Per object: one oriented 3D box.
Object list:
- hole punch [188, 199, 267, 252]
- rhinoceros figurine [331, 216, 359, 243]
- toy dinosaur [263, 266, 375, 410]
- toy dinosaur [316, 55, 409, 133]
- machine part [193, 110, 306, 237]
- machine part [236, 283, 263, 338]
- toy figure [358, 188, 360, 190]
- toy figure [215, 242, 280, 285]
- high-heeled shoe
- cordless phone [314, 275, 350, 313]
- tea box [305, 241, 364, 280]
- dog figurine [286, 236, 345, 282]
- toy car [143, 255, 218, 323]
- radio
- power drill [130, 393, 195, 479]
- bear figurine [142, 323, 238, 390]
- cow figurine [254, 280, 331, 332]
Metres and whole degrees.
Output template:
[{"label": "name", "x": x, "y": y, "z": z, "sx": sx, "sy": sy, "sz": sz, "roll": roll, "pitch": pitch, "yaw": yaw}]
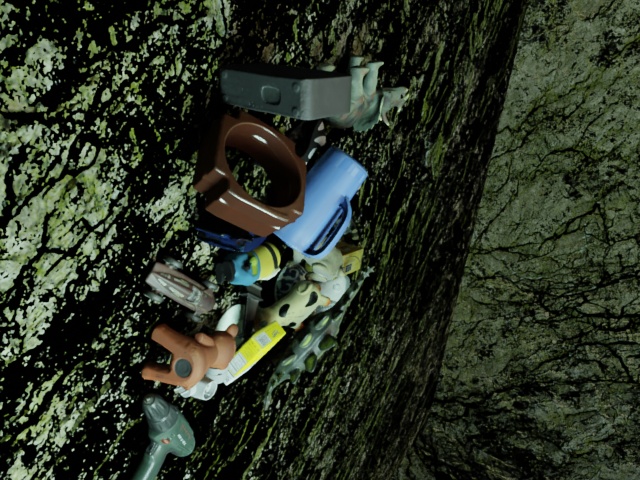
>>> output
[{"label": "hole punch", "x": -0.173, "y": -0.021, "z": 1.061, "sx": 0.092, "sy": 0.142, "sz": 0.116, "roll": 90, "pitch": 23, "yaw": -45}, {"label": "rhinoceros figurine", "x": 0.060, "y": -0.064, "z": 1.478, "sx": 0.190, "sy": 0.073, "sz": 0.112, "roll": 67, "pitch": 15, "yaw": -66}, {"label": "toy dinosaur", "x": -0.012, "y": 0.251, "z": 1.407, "sx": 0.471, "sy": 0.105, "sz": 0.198, "roll": -55, "pitch": -173, "yaw": -3}, {"label": "toy dinosaur", "x": 0.068, "y": -0.333, "z": 1.293, "sx": 0.405, "sy": 0.131, "sz": 0.192, "roll": -32, "pitch": 133, "yaw": -48}, {"label": "machine part", "x": -0.126, "y": -0.120, "z": 0.993, "sx": 0.201, "sy": 0.087, "sz": 0.201, "roll": 28, "pitch": 49, "yaw": -34}, {"label": "machine part", "x": -0.166, "y": 0.162, "z": 1.260, "sx": 0.084, "sy": 0.039, "sz": 0.139, "roll": 55, "pitch": 40, "yaw": -62}, {"label": "toy figure", "x": 0.077, "y": -0.156, "z": 1.503, "sx": 0.064, "sy": 0.058, "sz": 0.154, "roll": -40, "pitch": 168, "yaw": 28}, {"label": "toy figure", "x": -0.154, "y": 0.053, "z": 1.192, "sx": 0.180, "sy": 0.082, "sz": 0.089, "roll": -5, "pitch": 111, "yaw": -57}, {"label": "high-heeled shoe", "x": -0.061, "y": -0.220, "z": 1.187, "sx": 0.248, "sy": 0.086, "sz": 0.145, "roll": -8, "pitch": 110, "yaw": -64}, {"label": "cordless phone", "x": -0.010, "y": 0.158, "z": 1.538, "sx": 0.184, "sy": 0.089, "sz": 0.146, "roll": -6, "pitch": 114, "yaw": -40}, {"label": "tea box", "x": 0.043, "y": 0.054, "z": 1.529, "sx": 0.169, "sy": 0.098, "sz": 0.068, "roll": -16, "pitch": 119, "yaw": -56}, {"label": "dog figurine", "x": -0.006, "y": -0.003, "z": 1.334, "sx": 0.121, "sy": 0.172, "sz": 0.190, "roll": -58, "pitch": 159, "yaw": -44}, {"label": "toy car", "x": -0.265, "y": 0.098, "z": 1.050, "sx": 0.089, "sy": 0.053, "sz": 0.202, "roll": -60, "pitch": 152, "yaw": -13}, {"label": "radio", "x": -0.068, "y": -0.273, "z": 0.974, "sx": 0.131, "sy": 0.230, "sz": 0.073, "roll": -27, "pitch": 126, "yaw": -48}, {"label": "power drill", "x": -0.352, "y": 0.433, "z": 1.093, "sx": 0.231, "sy": 0.086, "sz": 0.207, "roll": 70, "pitch": 39, "yaw": -54}, {"label": "bear figurine", "x": -0.256, "y": 0.226, "z": 1.112, "sx": 0.196, "sy": 0.132, "sz": 0.120, "roll": -27, "pitch": 135, "yaw": -77}, {"label": "cow figurine", "x": -0.083, "y": 0.174, "z": 1.331, "sx": 0.195, "sy": 0.086, "sz": 0.127, "roll": -40, "pitch": 142, "yaw": 7}]
